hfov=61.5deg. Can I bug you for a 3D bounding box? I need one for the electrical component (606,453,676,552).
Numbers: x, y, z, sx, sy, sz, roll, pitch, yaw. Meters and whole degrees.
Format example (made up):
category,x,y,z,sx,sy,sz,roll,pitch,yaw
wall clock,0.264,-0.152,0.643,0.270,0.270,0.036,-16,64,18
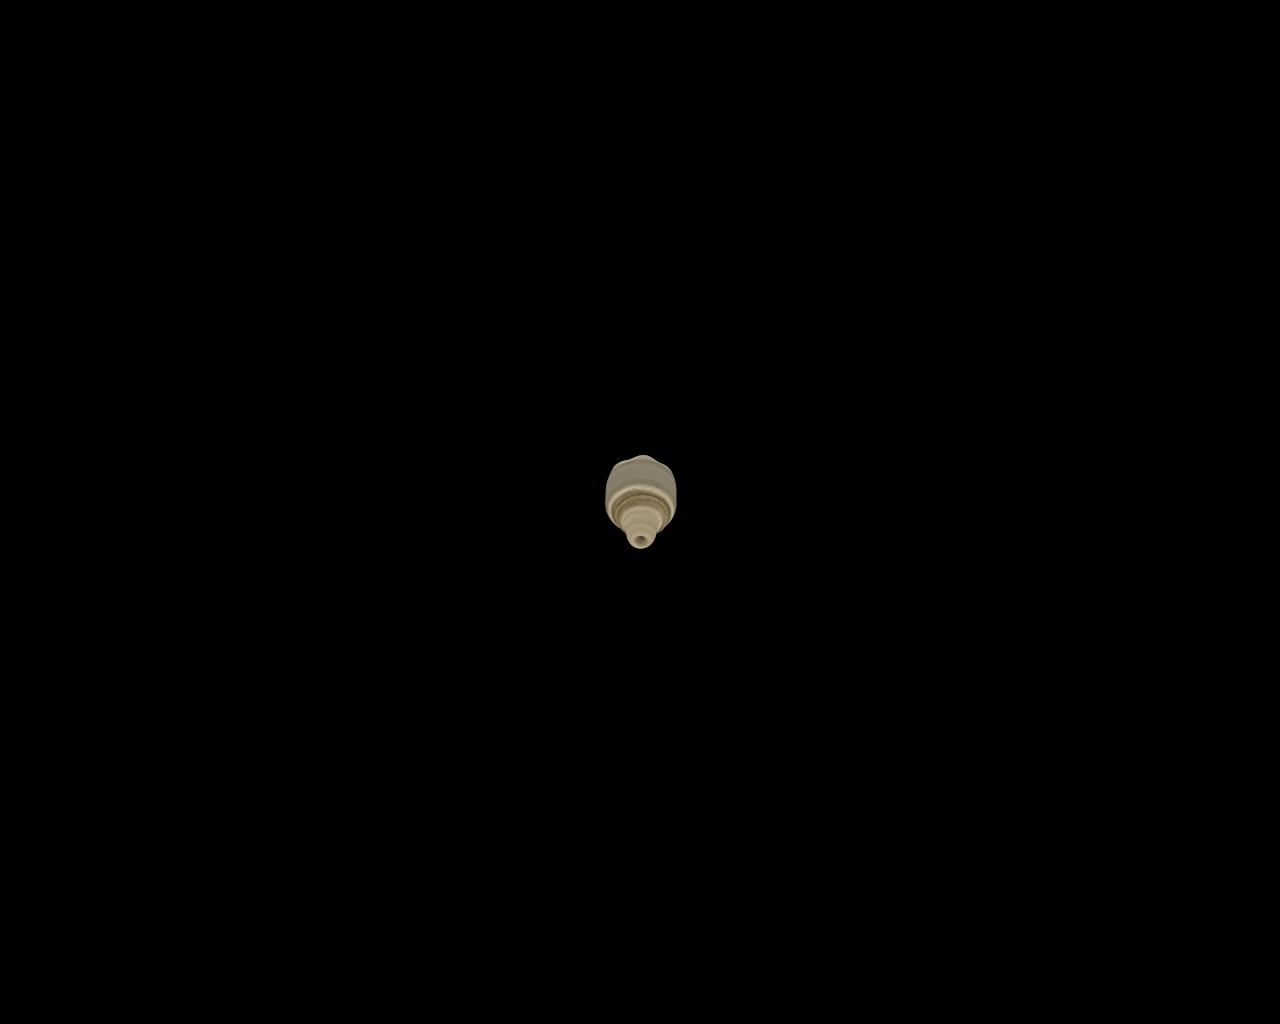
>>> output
category,x,y,z,sx,sy,sz,roll,pitch,yaw
electrical component,0.001,-0.003,0.650,0.043,0.043,0.062,0,41,0
